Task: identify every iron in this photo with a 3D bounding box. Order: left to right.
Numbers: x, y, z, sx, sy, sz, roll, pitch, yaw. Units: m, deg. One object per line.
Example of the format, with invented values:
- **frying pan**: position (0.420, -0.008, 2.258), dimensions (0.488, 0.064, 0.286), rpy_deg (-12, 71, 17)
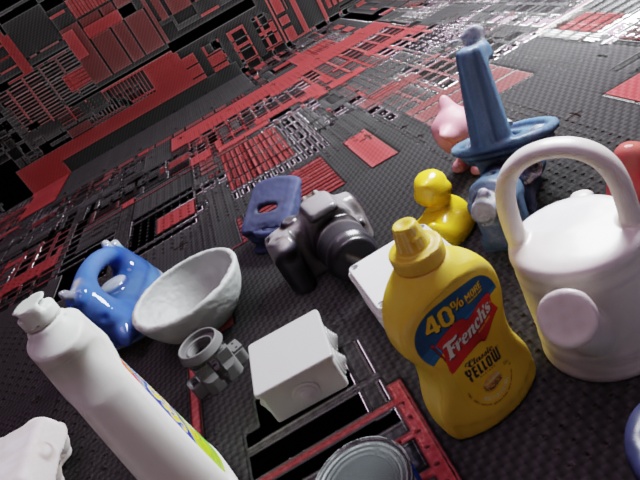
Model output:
- **iron**: position (-0.326, 0.072, 0.910), dimensions (0.118, 0.142, 0.258), rpy_deg (-24, 27, 11)

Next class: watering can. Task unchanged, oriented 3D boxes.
- **watering can**: position (0.197, 0.013, 0.432), dimensions (0.100, 0.194, 0.173), rpy_deg (-22, 28, 14)

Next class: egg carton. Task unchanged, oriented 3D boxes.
- **egg carton**: position (-0.344, 0.276, 0.655), dimensions (0.107, 0.069, 0.150), rpy_deg (-30, 27, 0)

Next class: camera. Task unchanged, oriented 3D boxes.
- **camera**: position (0.007, 0.003, 0.743), dimensions (0.143, 0.101, 0.136), rpy_deg (-32, 27, -4)

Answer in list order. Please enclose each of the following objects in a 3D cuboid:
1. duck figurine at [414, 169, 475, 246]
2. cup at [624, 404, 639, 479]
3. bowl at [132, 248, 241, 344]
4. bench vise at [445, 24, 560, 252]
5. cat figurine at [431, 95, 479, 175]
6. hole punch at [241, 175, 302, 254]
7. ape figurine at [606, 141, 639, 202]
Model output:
- **duck figurine**: position (0.143, -0.043, 0.704), dimensions (0.077, 0.086, 0.104), rpy_deg (-14, 31, 29)
- **cup**: position (0.231, 0.127, 0.312), dimensions (0.118, 0.095, 0.091), rpy_deg (-42, 29, -22)
- **bowl**: position (-0.172, 0.089, 0.800), dimensions (0.167, 0.075, 0.167), rpy_deg (-23, 27, 13)
- **bench vise**: position (0.198, -0.111, 0.616), dimensions (0.121, 0.220, 0.207), rpy_deg (-20, 28, 19)
- **cat figurine**: position (0.207, -0.157, 0.799), dimensions (0.128, 0.118, 0.067), rpy_deg (-39, 28, -18)
- **hole punch**: position (-0.069, -0.040, 0.903), dimensions (0.108, 0.091, 0.101), rpy_deg (-7, 35, 38)
- **ape figurine**: position (0.308, -0.054, 0.551), dimensions (0.076, 0.092, 0.077), rpy_deg (-25, 27, 10)
